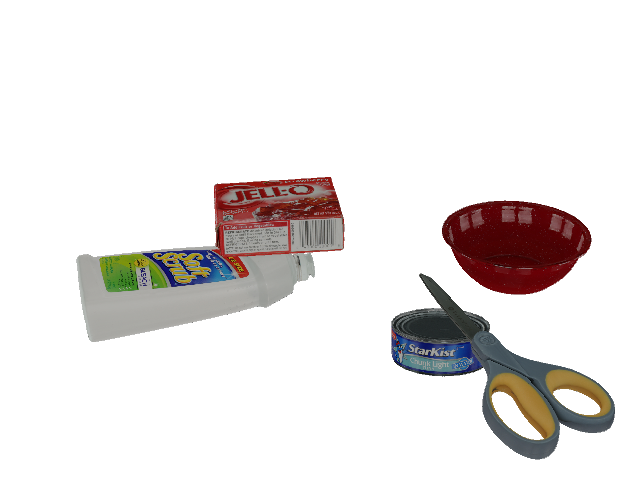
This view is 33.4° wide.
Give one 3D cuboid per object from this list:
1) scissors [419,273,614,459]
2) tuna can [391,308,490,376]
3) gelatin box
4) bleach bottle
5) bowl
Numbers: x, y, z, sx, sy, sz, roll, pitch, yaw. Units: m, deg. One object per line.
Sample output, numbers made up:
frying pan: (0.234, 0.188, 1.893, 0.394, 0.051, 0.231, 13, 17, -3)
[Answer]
scissors: (0.137, 0.079, 0.750, 0.096, 0.016, 0.202, -1, 32, -9)
tuna can: (0.104, 0.088, 0.932, 0.086, 0.034, 0.086, 0, 15, 0)
gelatin box: (-0.031, -0.018, 0.762, 0.089, 0.030, 0.073, -3, 25, -5)
bleach bottle: (-0.133, 0.043, 1.161, 0.250, 0.068, 0.102, -10, 37, -11)
bowl: (0.214, 0.014, 1.178, 0.162, 0.055, 0.162, -1, 28, 0)
